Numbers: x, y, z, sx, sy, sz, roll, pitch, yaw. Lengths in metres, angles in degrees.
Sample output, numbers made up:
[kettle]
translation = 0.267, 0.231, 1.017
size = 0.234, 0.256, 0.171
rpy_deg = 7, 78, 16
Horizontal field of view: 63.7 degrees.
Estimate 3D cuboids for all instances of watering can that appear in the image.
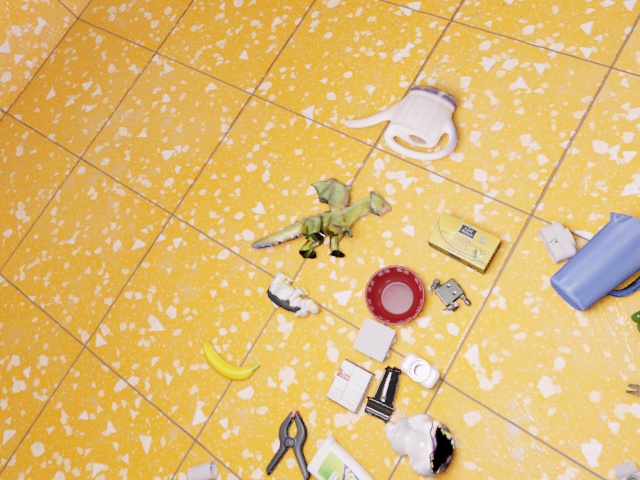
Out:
[watering can]
translation = 0.259, -0.366, 1.540
size = 0.350, 0.102, 0.226
rpy_deg = 27, 80, 24

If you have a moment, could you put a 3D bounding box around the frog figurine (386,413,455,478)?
[frog figurine]
translation = 0.238, 0.494, 1.248
size = 0.158, 0.122, 0.139
rpy_deg = -19, 71, 49

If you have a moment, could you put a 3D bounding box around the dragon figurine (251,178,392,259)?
[dragon figurine]
translation = 0.005, -0.077, 1.534
size = 0.410, 0.119, 0.248
rpy_deg = 0, 54, 15
